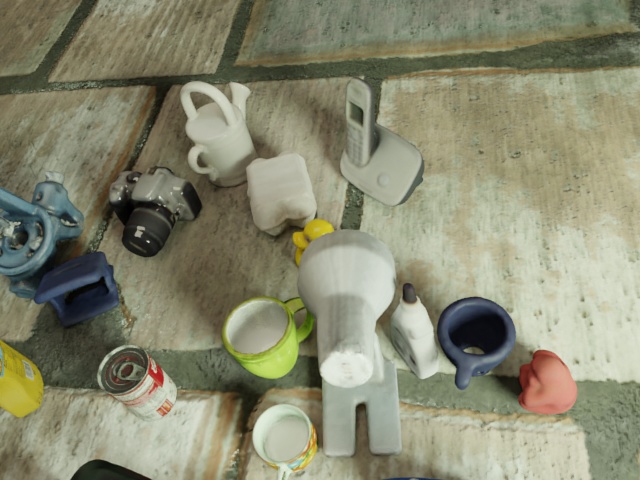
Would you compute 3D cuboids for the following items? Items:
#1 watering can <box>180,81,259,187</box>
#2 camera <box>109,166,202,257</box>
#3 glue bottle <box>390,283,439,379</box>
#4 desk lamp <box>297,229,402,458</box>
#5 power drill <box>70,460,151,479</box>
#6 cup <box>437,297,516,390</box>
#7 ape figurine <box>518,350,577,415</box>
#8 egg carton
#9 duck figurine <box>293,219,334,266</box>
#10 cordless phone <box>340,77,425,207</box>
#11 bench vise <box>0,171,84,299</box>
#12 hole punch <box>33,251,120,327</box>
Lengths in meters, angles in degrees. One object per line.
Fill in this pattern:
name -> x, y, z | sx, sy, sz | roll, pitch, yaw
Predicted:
watering can -> -0.175, -0.196, 0.977 | 0.100, 0.194, 0.173 | -3, 53, 10
camera -> -0.291, -0.049, 0.950 | 0.143, 0.101, 0.137 | 5, 55, 16
glue bottle -> 0.114, 0.104, 0.703 | 0.037, 0.173, 0.078 | -28, 53, -9
desk lamp -> 0.040, 0.124, 0.678 | 0.118, 0.214, 0.203 | -7, 52, 7
power drill -> -0.139, 0.302, 0.586 | 0.229, 0.209, 0.076 | 13, 58, 21
cup -> 0.188, 0.142, 0.708 | 0.091, 0.095, 0.118 | 12, 57, 20
ape figurine -> 0.267, 0.164, 0.676 | 0.078, 0.092, 0.076 | -41, 56, -18
egg carton -> -0.066, -0.080, 0.946 | 0.107, 0.069, 0.150 | -16, 52, 0
duck figurine -> 0.008, 0.003, 0.857 | 0.104, 0.086, 0.077 | -7, 52, 7
cordless phone -> 0.091, -0.154, 0.894 | 0.094, 0.185, 0.147 | -42, 56, -19
bench vise -> -0.485, -0.041, 0.910 | 0.121, 0.220, 0.207 | -13, 52, 2
hole punch -> -0.381, 0.065, 0.890 | 0.108, 0.091, 0.101 | -23, 52, -6
